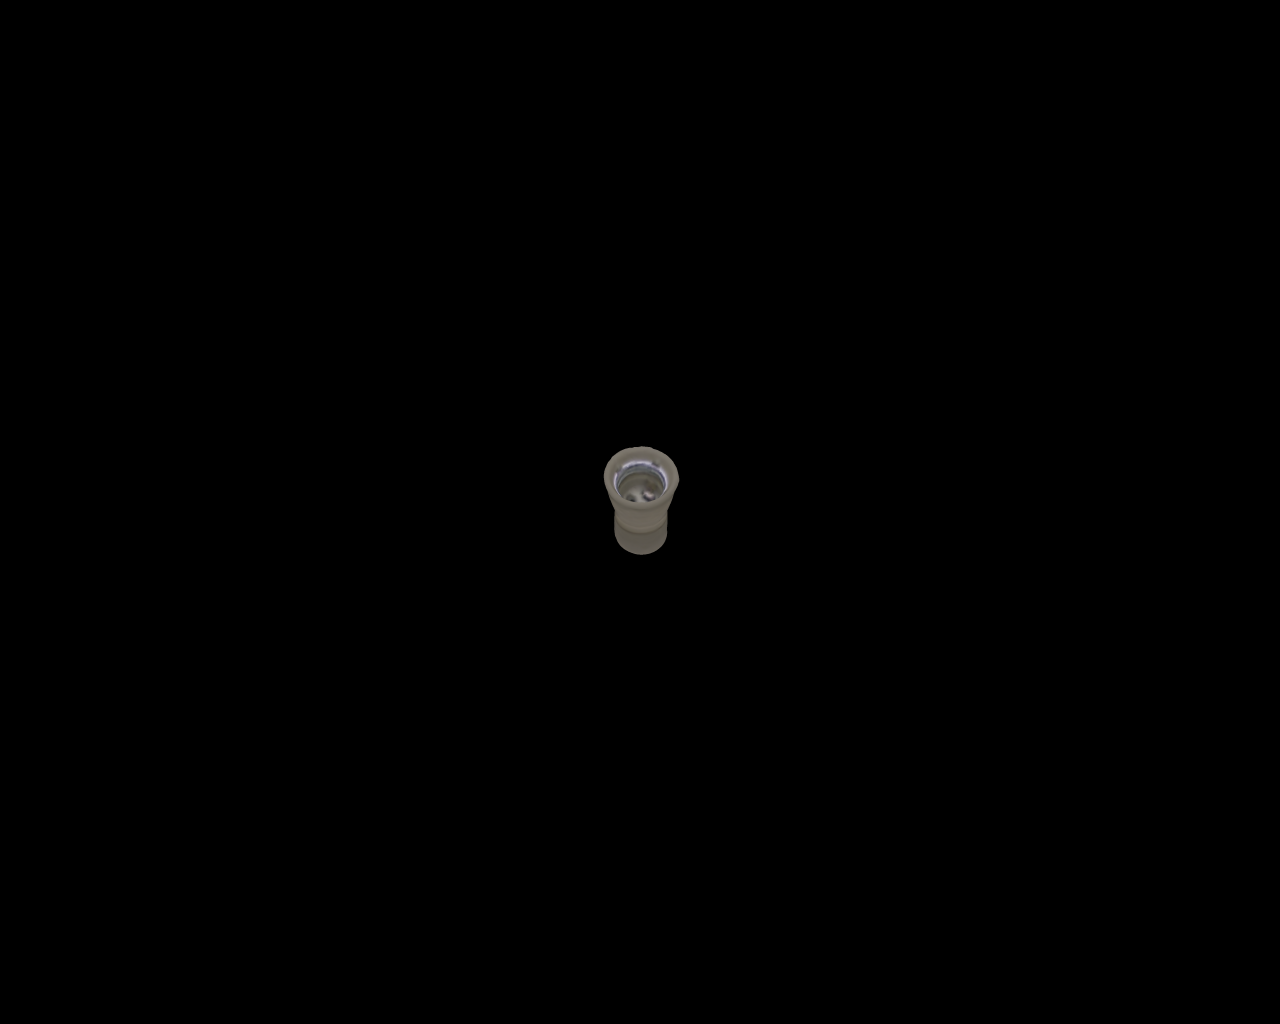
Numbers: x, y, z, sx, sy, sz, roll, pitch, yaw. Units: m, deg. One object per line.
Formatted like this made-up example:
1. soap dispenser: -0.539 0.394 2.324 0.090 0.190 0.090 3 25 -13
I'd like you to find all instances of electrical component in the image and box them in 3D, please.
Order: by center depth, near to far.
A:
1. electrical component: 0.001 -0.003 0.650 0.044 0.044 0.065 0 -37 0
